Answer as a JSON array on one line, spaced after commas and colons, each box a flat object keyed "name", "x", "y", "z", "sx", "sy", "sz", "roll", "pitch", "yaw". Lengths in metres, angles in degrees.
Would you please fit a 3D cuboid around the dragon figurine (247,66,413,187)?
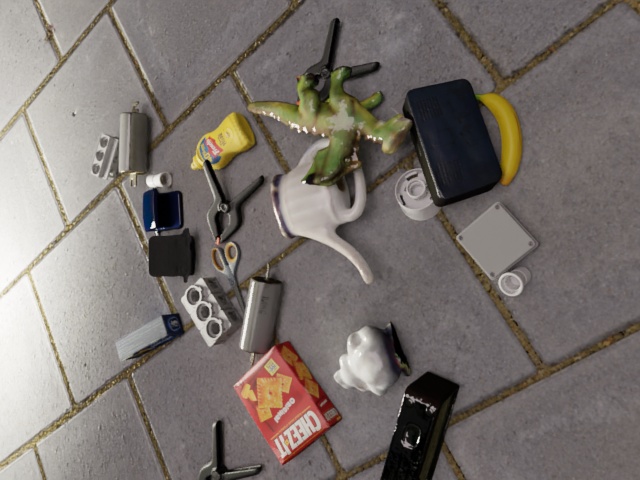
[{"name": "dragon figurine", "x": 0.004, "y": -0.228, "z": 1.099, "sx": 0.409, "sy": 0.120, "sz": 0.247, "roll": -6, "pitch": 64, "yaw": 27}]

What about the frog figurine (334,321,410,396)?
[{"name": "frog figurine", "x": 0.093, "y": 0.255, "z": 1.064, "sx": 0.158, "sy": 0.124, "sz": 0.137, "roll": -25, "pitch": 95, "yaw": 14}]

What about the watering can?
[{"name": "watering can", "x": 0.003, "y": -0.057, "z": 1.130, "sx": 0.223, "sy": 0.103, "sz": 0.353, "roll": -17, "pitch": 71, "yaw": 26}]
